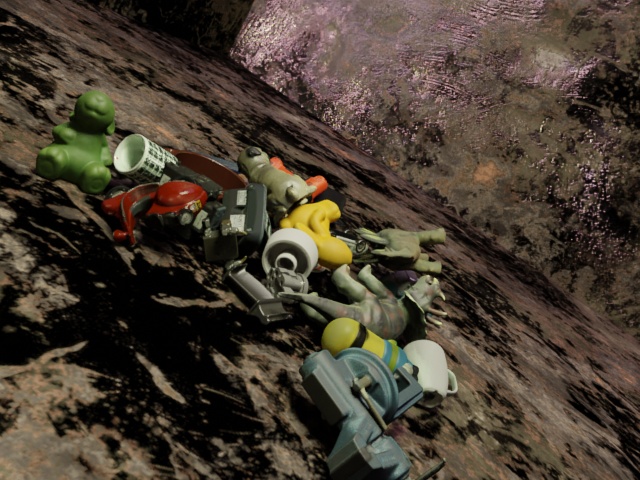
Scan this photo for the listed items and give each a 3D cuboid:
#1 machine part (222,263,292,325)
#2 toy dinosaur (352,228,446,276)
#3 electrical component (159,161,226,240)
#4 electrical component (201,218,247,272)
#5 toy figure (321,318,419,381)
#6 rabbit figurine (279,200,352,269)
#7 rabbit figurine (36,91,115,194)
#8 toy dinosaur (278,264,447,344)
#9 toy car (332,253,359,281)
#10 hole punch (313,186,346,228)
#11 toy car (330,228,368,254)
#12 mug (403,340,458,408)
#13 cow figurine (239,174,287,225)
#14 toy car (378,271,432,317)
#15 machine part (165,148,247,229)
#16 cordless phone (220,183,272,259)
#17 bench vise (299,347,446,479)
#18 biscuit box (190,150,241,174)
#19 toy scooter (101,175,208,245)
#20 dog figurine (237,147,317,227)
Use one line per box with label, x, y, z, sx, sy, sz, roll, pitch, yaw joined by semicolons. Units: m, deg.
machine part;-0.113;0.095;0.931;0.139;0.039;0.084;43;27;27
toy dinosaur;0.172;0.023;1.188;0.199;0.105;0.471;3;-1;0
electrical component;-0.248;-0.069;1.015;0.134;0.114;0.058;35;23;9
electrical component;-0.174;0.009;0.973;0.078;0.102;0.045;-4;29;-18
toy figure;0.085;0.193;0.903;0.180;0.089;0.082;26;14;-7
rabbit figurine;-0.002;-0.003;1.158;0.162;0.121;0.173;3;35;-44
rabbit figurine;-0.417;-0.192;0.979;0.121;0.170;0.159;24;20;-22
toy dinosaur;0.096;0.147;1.018;0.192;0.131;0.404;41;27;27
toy car;0.054;0.061;1.255;0.089;0.053;0.202;35;12;-23
hole punch;0.000;-0.084;1.521;0.142;0.092;0.116;31;46;-9
toy car;0.044;-0.002;1.398;0.201;0.056;0.074;14;18;-44
mug;0.199;0.251;0.968;0.109;0.081;0.107;33;29;-14
cow figurine;-0.153;-0.095;1.316;0.167;0.068;0.098;30;25;-2
toy car;0.204;0.124;1.252;0.161;0.103;0.109;24;21;-15
machine part;-0.252;-0.113;1.170;0.201;0.087;0.201;42;19;29
cordless phone;-0.134;-0.014;1.104;0.184;0.089;0.146;71;15;-58
bench vise;0.086;0.236;0.754;0.224;0.128;0.240;40;27;25
biscuit box;-0.250;-0.168;1.352;0.202;0.059;0.063;12;27;-46
toy scooter;-0.286;-0.047;0.911;0.184;0.075;0.135;-6;38;0
dog figurine;-0.116;-0.143;1.211;0.121;0.172;0.190;-39;89;-26
